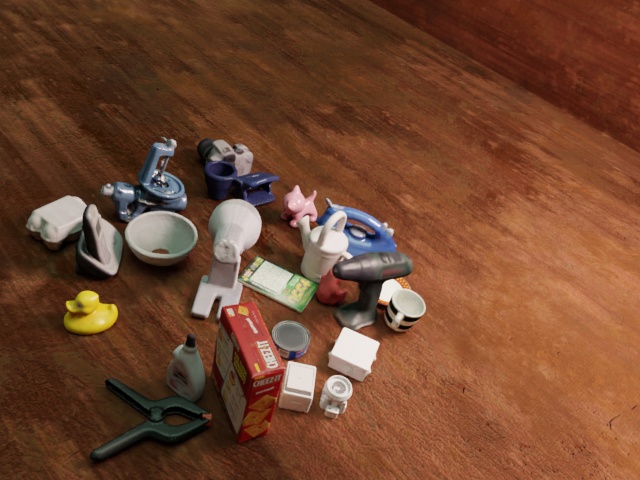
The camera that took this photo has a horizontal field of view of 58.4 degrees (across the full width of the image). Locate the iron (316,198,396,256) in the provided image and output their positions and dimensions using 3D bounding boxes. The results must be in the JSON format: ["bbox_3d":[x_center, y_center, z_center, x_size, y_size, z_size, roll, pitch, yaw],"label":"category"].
[{"bbox_3d":[0.108,-0.019,1.526,0.258,0.141,0.119,18,39,2],"label":"iron"}]

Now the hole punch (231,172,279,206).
[{"bbox_3d":[-0.185,-0.160,1.627,0.109,0.091,0.100,-20,52,-36],"label":"hole punch"}]

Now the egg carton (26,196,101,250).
[{"bbox_3d":[-0.606,-0.043,1.357,0.107,0.069,0.151,31,41,17],"label":"egg carton"}]

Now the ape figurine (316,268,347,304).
[{"bbox_3d":[0.030,0.106,1.389,0.076,0.092,0.077,-12,47,-31],"label":"ape figurine"}]

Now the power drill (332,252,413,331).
[{"bbox_3d":[0.104,0.110,1.319,0.230,0.208,0.075,-15,49,-33],"label":"power drill"}]

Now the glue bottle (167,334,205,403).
[{"bbox_3d":[-0.249,0.233,1.077,0.078,0.173,0.037,29,41,15],"label":"glue bottle"}]

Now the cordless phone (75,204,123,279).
[{"bbox_3d":[-0.493,-0.020,1.279,0.094,0.185,0.147,4,41,-15],"label":"cordless phone"}]

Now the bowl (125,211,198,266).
[{"bbox_3d":[-0.380,0.009,1.372,0.167,0.075,0.167,10,40,-8],"label":"bowl"}]

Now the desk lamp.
[{"bbox_3d":[-0.207,0.041,1.285,0.118,0.213,0.203,12,39,-6],"label":"desk lamp"}]

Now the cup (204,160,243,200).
[{"bbox_3d":[-0.267,-0.155,1.589,0.117,0.095,0.092,26,40,11],"label":"cup"}]

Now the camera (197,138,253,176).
[{"bbox_3d":[-0.289,-0.254,1.693,0.143,0.101,0.136,-21,52,-37],"label":"camera"}]

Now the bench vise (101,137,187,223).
[{"bbox_3d":[-0.425,-0.145,1.422,0.208,0.220,0.121,-26,55,-40],"label":"bench vise"}]

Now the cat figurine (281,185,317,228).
[{"bbox_3d":[-0.058,-0.100,1.580,0.128,0.118,0.067,-24,54,-38],"label":"cat figurine"}]

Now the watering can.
[{"bbox_3d":[0.012,0.006,1.420,0.172,0.194,0.101,21,39,5],"label":"watering can"}]

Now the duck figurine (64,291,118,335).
[{"bbox_3d":[-0.471,0.141,1.175,0.105,0.086,0.077,-5,44,-24],"label":"duck figurine"}]
